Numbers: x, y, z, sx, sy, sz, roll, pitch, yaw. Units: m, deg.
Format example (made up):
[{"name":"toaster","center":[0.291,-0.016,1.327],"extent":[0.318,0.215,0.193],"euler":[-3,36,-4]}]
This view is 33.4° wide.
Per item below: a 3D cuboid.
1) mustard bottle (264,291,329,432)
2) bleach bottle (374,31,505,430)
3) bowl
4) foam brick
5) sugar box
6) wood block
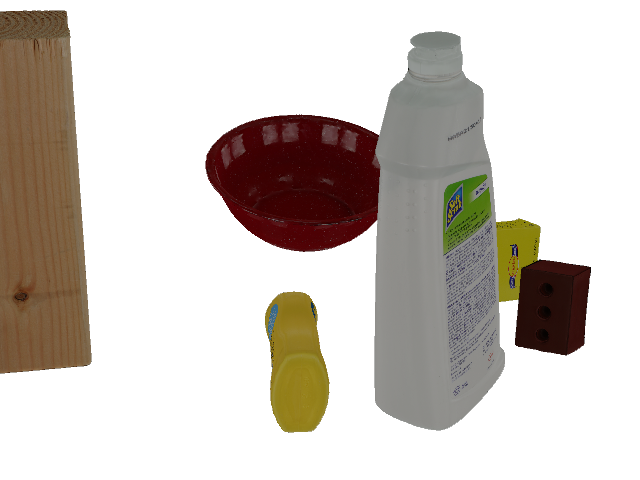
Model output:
[{"name":"mustard bottle","center":[-0.028,0.109,1.119],"extent":[0.058,0.096,0.191],"euler":[-2,27,-5]},{"name":"bleach bottle","center":[0.075,-0.008,0.665],"extent":[0.068,0.251,0.102],"euler":[16,35,30]},{"name":"bowl","center":[-0.012,-0.039,0.867],"extent":[0.162,0.055,0.162],"euler":[3,36,-2]},{"name":"foam brick","center":[0.217,0.062,0.995],"extent":[0.053,0.078,0.051],"euler":[9,14,31]},{"name":"sugar box","center":[0.175,0.029,1.250],"extent":[0.175,0.093,0.048],"euler":[-7,16,-31]},{"name":"wood block","center":[-0.194,-0.030,0.656],"extent":[0.090,0.206,0.090],"euler":[-4,23,-13]}]
